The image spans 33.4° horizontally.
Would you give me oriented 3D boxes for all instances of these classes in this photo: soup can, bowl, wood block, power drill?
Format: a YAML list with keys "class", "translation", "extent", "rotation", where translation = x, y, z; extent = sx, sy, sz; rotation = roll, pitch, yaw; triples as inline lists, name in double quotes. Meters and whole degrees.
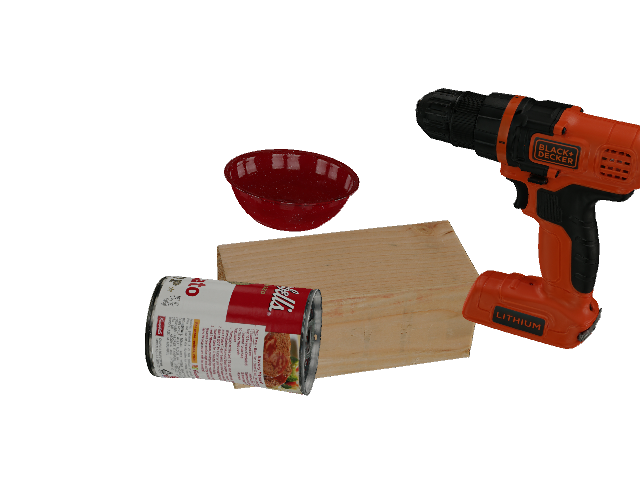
- class: "soup can"
  translation: [-0.054, 0.060, 0.685]
  extent: [0.102, 0.068, 0.068]
  rotation: [5, 1, 8]
- class: "bowl"
  translation: [-0.037, -0.055, 1.273]
  extent: [0.162, 0.055, 0.162]
  rotation: [5, 26, -3]
- class: "wood block"
  translation: [0.020, 0.053, 0.909]
  extent: [0.206, 0.090, 0.091]
  rotation: [-6, 38, -13]
- class: "power drill"
  translation: [0.154, -0.019, 0.818]
  extent: [0.185, 0.188, 0.057]
  rotation: [17, 34, 26]
